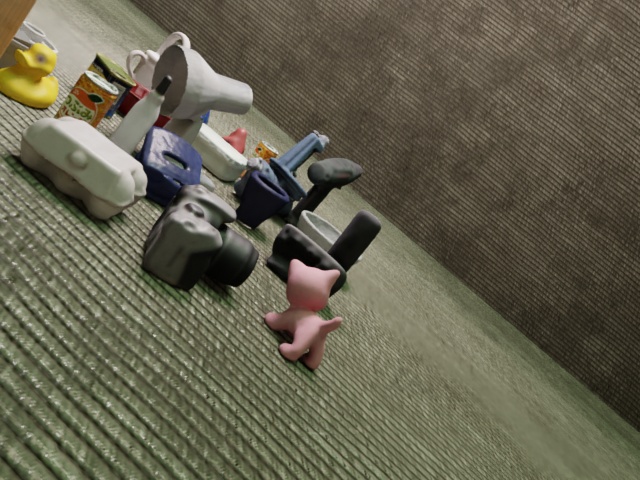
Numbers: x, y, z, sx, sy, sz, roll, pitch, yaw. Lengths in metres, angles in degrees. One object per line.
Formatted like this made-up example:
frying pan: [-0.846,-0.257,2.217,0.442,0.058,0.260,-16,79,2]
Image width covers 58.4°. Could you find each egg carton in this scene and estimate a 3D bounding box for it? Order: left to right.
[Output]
egg carton: [-0.292,-0.093,0.717,0.150,0.069,0.107,38,11,-8]

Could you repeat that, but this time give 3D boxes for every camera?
camera: [-0.143,0.003,0.744,0.137,0.100,0.143,35,12,-21]

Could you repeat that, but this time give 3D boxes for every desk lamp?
desk lamp: [-0.232,-0.223,1.045,0.117,0.213,0.204,47,14,35]

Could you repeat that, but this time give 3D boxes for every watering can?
watering can: [-0.365,-0.395,1.338,0.100,0.194,0.173,42,12,16]

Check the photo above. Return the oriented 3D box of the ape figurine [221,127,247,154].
ape figurine: [-0.223,-0.254,1.504,0.078,0.092,0.076,32,13,-31]

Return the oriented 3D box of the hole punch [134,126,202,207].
hole punch: [-0.238,-0.111,0.904,0.109,0.091,0.100,31,14,-37]

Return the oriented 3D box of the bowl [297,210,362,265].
bowl: [0.007,0.014,1.243,0.168,0.074,0.167,38,11,-9]

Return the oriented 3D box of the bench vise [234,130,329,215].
bench vise: [-0.071,-0.153,1.273,0.121,0.219,0.208,41,11,9]

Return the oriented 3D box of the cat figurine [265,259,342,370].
cat figurine: [-0.013,0.090,0.777,0.067,0.117,0.127,29,15,-41]

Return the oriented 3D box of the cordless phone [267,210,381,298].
cordless phone: [0.009,0.004,1.010,0.147,0.185,0.094,40,11,4]

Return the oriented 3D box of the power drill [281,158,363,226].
power drill: [0.005,-0.117,1.404,0.075,0.208,0.230,42,12,15]

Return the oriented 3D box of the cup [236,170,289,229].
cup: [-0.127,-0.079,1.125,0.092,0.095,0.117,28,16,-45]

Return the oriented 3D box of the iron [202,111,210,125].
iron: [-0.321,-0.371,1.518,0.119,0.141,0.257,31,14,-35]

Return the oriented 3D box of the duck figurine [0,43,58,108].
duck figurine: [-0.428,-0.253,0.863,0.077,0.086,0.105,41,11,9]

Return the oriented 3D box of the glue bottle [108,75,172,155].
glue bottle: [-0.263,-0.164,0.820,0.037,0.173,0.078,36,12,-18]
